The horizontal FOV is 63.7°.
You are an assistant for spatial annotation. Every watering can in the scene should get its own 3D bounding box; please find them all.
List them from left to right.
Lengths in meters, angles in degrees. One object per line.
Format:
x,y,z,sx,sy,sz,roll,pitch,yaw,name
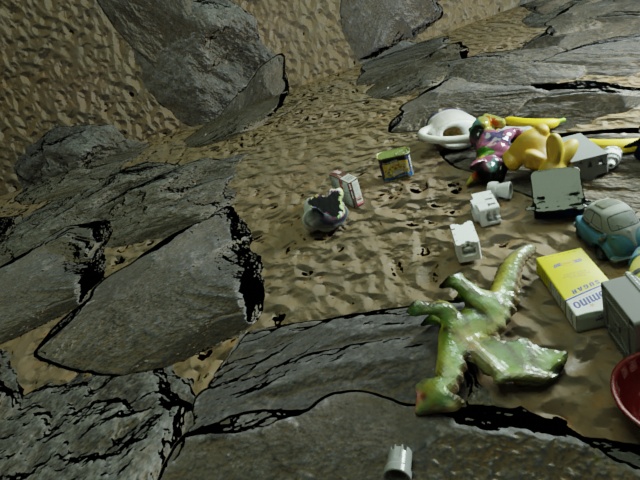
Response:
0.480,-0.357,1.661,0.348,0.102,0.229,-5,28,0,watering can

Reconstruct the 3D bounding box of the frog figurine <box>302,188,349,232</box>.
0.004,-0.073,1.458,0.139,0.122,0.157,-44,1,-26,frog figurine

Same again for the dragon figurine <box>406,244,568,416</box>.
0.311,0.158,0.897,0.413,0.119,0.247,-30,46,-16,dragon figurine
